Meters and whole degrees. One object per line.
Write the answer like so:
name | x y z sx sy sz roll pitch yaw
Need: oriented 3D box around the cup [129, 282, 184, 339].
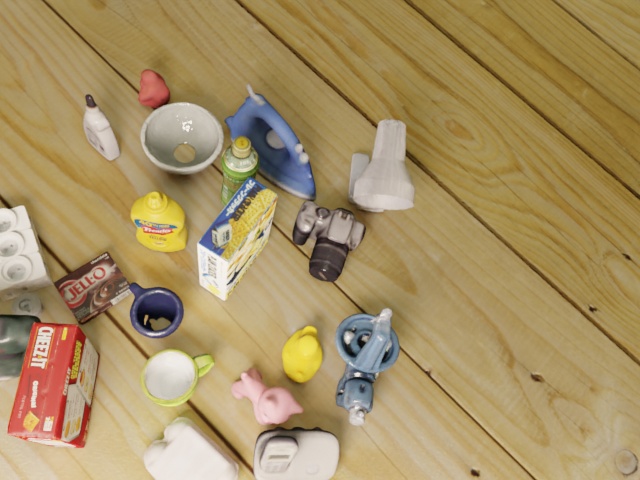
cup | -0.301 0.133 1.039 0.117 0.095 0.092 44 66 9

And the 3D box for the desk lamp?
desk lamp | 0.122 -0.135 1.172 0.118 0.213 0.203 8 66 -7

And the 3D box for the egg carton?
egg carton | -0.217 0.381 0.963 0.150 0.069 0.107 39 66 7

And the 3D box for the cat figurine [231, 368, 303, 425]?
cat figurine | -0.094 0.276 1.006 0.127 0.117 0.067 42 66 8

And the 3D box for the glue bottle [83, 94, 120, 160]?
glue bottle | -0.436 -0.229 1.124 0.078 0.173 0.037 43 66 9

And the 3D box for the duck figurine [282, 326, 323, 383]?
duck figurine | -0.028 0.209 1.065 0.077 0.086 0.104 15 65 -4

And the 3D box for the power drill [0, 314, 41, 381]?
power drill | -0.555 0.171 0.910 0.230 0.208 0.075 -6 68 -13

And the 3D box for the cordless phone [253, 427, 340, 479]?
cordless phone | -0.034 0.353 0.947 0.148 0.185 0.094 0 67 -11

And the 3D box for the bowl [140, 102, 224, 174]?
bowl | -0.285 -0.199 1.196 0.167 0.074 0.167 4 66 -9

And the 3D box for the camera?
camera | 0.011 0.004 1.152 0.143 0.100 0.137 19 65 -2

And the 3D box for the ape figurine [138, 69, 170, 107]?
ape figurine | -0.361 -0.332 1.228 0.076 0.092 0.078 35 65 5

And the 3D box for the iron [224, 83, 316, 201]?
iron | -0.084 -0.207 1.202 0.119 0.141 0.258 -38 79 -23

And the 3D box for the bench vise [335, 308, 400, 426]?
bench vise | 0.095 0.214 1.013 0.121 0.219 0.207 -5 68 -13
